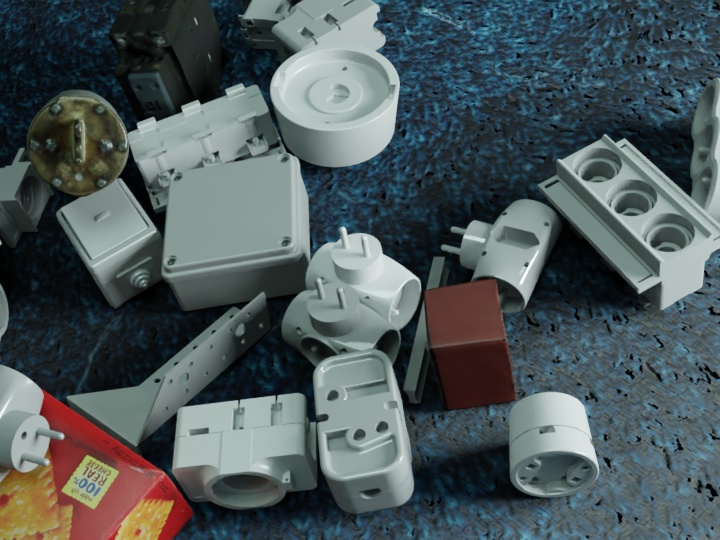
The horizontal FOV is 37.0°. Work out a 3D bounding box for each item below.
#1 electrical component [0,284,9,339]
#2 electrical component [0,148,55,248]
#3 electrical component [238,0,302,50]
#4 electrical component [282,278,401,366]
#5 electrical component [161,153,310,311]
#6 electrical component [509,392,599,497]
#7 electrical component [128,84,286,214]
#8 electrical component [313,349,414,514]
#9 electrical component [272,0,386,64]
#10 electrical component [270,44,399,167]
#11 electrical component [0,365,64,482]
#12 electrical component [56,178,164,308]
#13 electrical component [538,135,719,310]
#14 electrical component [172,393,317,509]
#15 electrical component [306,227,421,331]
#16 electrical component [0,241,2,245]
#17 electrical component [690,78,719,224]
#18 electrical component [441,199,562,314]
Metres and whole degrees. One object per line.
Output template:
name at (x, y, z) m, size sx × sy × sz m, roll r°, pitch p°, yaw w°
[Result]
electrical component at (-0.325, 0.068, 0.833) m, size 0.074 × 0.052 × 0.138 m, roll -9°, pitch 50°, yaw 6°
electrical component at (-0.312, -0.063, 0.944) m, size 0.064 × 0.042 × 0.081 m, roll 0°, pitch 51°, yaw 15°
electrical component at (-0.082, -0.246, 1.040) m, size 0.081 × 0.042 × 0.063 m, roll 8°, pitch 57°, yaw 20°
electrical component at (-0.017, 0.036, 0.768) m, size 0.077 × 0.079 × 0.044 m, roll 23°, pitch 56°, yaw 28°
electrical component at (-0.097, -0.031, 0.857) m, size 0.109 × 0.056 × 0.108 m, roll -9°, pitch 50°, yaw 6°
electrical component at (0.122, 0.111, 0.691) m, size 0.055 × 0.055 × 0.047 m, roll -7°, pitch 47°, yaw 8°
electrical component at (-0.132, -0.107, 0.923) m, size 0.121 × 0.063 × 0.078 m, roll -22°, pitch 50°, yaw -5°
electrical component at (0.003, 0.109, 0.716) m, size 0.054 × 0.059 × 0.095 m, roll -11°, pitch 50°, yaw 5°
electrical component at (-0.031, -0.219, 0.999) m, size 0.089 × 0.050 × 0.056 m, roll -35°, pitch 53°, yaw -15°
electrical component at (-0.020, -0.135, 0.918) m, size 0.108 × 0.060 × 0.108 m, roll -2°, pitch 51°, yaw 2°
electrical component at (-0.226, 0.107, 0.687) m, size 0.079 × 0.043 × 0.077 m, roll 9°, pitch 55°, yaw 22°
electrical component at (-0.196, -0.021, 0.869) m, size 0.062 × 0.061 × 0.096 m, roll -31°, pitch 51°, yaw -13°
electrical component at (0.198, -0.034, 0.784) m, size 0.079 × 0.063 × 0.121 m, roll -28°, pitch 51°, yaw -10°
electrical component at (-0.077, 0.125, 0.729) m, size 0.089 × 0.050 × 0.055 m, roll -8°, pitch 50°, yaw 7°
electrical component at (0.000, 0.000, 0.794) m, size 0.077 × 0.079 × 0.043 m, roll 23°, pitch 55°, yaw 28°
electrical component at (-0.382, 0.006, 0.845) m, size 0.186 × 0.060 × 0.105 m, roll -44°, pitch 35°, yaw -5°
electrical component at (0.293, -0.081, 0.809) m, size 0.074 × 0.052 × 0.138 m, roll 15°, pitch 54°, yaw 0°
electrical component at (0.101, -0.015, 0.805) m, size 0.079 × 0.043 × 0.077 m, roll 16°, pitch 57°, yaw 24°
